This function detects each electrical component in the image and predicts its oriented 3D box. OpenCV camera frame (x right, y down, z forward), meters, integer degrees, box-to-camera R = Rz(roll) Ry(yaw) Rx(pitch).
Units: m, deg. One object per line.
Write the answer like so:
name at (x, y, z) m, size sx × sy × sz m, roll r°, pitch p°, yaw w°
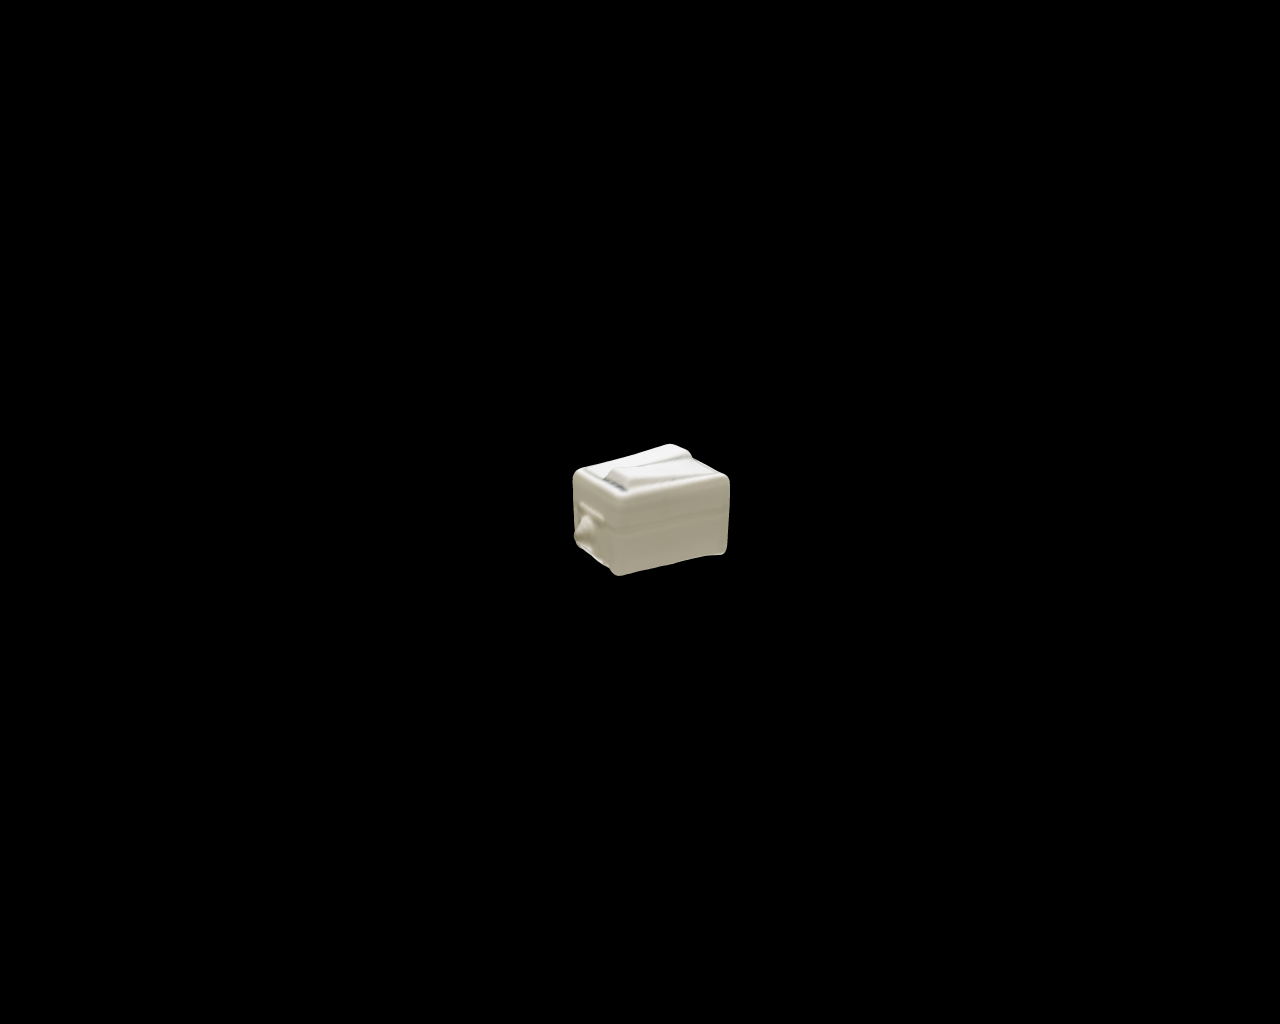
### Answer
electrical component at (0.001, -0.003, 0.650) m, size 0.096 × 0.061 × 0.062 m, roll -11°, pitch 23°, yaw -27°
